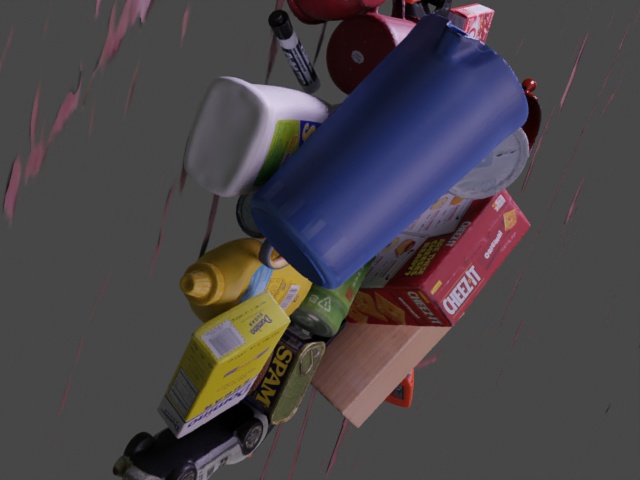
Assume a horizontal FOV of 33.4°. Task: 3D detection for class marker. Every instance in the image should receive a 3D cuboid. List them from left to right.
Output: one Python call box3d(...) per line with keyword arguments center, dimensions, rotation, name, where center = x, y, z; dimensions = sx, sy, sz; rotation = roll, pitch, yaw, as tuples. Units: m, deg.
box3d(center=(-0.023, -0.171, 0.973), dimensions=(0.020, 0.020, 0.121), rotation=(-55, 155, -11), name="marker")

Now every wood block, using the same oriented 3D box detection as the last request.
box3d(center=(0.079, 0.130, 1.376), dimensions=(0.206, 0.090, 0.090), rotation=(-47, 153, -5), name="wood block")

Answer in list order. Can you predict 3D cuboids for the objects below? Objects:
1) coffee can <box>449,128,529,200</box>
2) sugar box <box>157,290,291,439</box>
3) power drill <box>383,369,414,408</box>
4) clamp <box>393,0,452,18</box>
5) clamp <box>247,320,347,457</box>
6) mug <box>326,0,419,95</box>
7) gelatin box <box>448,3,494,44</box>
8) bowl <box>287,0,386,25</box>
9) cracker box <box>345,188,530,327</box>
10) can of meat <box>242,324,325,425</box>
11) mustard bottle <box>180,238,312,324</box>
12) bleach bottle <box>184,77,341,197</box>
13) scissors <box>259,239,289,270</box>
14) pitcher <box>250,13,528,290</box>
box3d(center=(0.157, -0.126, 1.186), dimensions=(0.102, 0.140, 0.103), rotation=(-9, 129, -12), name="coffee can")
box3d(center=(-0.097, 0.126, 1.049), dimensions=(0.093, 0.048, 0.176), rotation=(-28, 159, -33), name="sugar box")
box3d(center=(0.137, 0.144, 1.553), dimensions=(0.184, 0.057, 0.187), rotation=(78, 31, -60), name="power drill")
box3d(center=(0.127, -0.266, 1.140), dimensions=(0.171, 0.039, 0.120), rotation=(0, 106, -66), name="clamp")
box3d(center=(-0.041, 0.164, 1.289), dimensions=(0.210, 0.036, 0.164), rotation=(-63, 157, 9), name="clamp")
box3d(center=(0.061, -0.190, 1.043), dimensions=(0.081, 0.093, 0.117), rotation=(-5, 106, -55), name="mug")
box3d(center=(0.167, -0.231, 1.264), dimensions=(0.073, 0.030, 0.089), rotation=(-25, 138, -52), name="gelatin box")
box3d(center=(0.038, -0.259, 0.951), dimensions=(0.161, 0.055, 0.162), rotation=(-44, 151, -32), name="bowl")
box3d(center=(0.119, 0.022, 1.247), dimensions=(0.072, 0.214, 0.164), rotation=(49, 66, -20), name="cracker box")
box3d(center=(-0.055, 0.137, 1.173), dimensions=(0.057, 0.084, 0.102), rotation=(2, 115, -63), name="can of meat")
box3d(center=(-0.078, 0.043, 1.055), dimensions=(0.096, 0.058, 0.191), rotation=(-55, 158, 15), name="mustard bottle")
box3d(center=(-0.024, -0.100, 1.001), dimensions=(0.250, 0.068, 0.103), rotation=(-16, 134, -60), name="bleach bottle")
box3d(center=(-0.007, 0.001, 1.061), dimensions=(0.096, 0.016, 0.201), rotation=(-58, 155, -5), name="scissors")
box3d(center=(0.059, -0.069, 0.947), dimensions=(0.242, 0.145, 0.149), rotation=(-44, 112, -12), name="pitcher")
